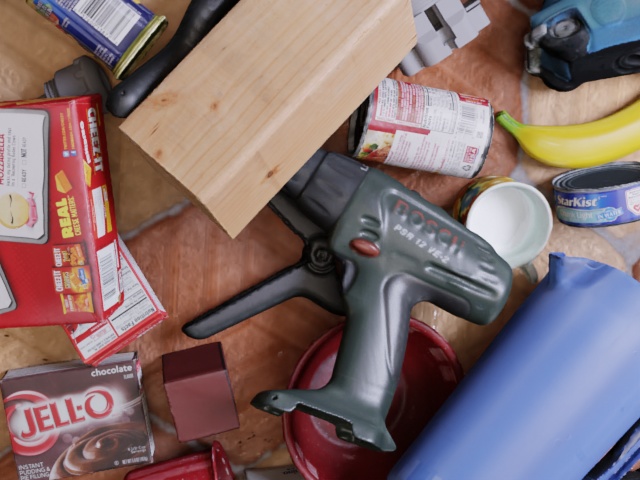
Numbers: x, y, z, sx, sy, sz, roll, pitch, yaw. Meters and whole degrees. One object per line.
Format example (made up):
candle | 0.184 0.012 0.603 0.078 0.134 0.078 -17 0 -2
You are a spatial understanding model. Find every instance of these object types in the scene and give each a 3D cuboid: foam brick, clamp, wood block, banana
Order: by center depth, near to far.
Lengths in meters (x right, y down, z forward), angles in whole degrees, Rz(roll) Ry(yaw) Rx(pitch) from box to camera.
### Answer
wood block | -0.032 -0.114 0.774 0.090 0.091 0.206 41 84 18
clamp | -0.094 -0.137 0.817 0.039 0.120 0.171 37 76 8
foam brick | -0.097 0.122 0.864 0.051 0.078 0.053 -13 103 -6
clamp | -0.006 0.001 0.873 0.209 0.036 0.164 2 95 -10
banana | 0.249 -0.103 0.884 0.197 0.037 0.069 -19 103 -3

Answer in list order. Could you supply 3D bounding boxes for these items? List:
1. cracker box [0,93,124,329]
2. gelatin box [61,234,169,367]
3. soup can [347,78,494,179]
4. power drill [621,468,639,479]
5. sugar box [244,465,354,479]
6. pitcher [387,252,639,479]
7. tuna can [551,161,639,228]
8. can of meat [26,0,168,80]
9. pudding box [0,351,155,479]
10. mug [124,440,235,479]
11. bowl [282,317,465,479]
cracker box | -0.262 -0.019 0.798 0.214 0.072 0.164 -4 101 9
gelatin box | -0.174 0.044 0.848 0.073 0.030 0.089 -34 78 1
soup can | 0.079 -0.090 0.850 0.102 0.068 0.068 10 100 -9
power drill | 0.328 0.165 0.939 0.184 0.057 0.188 6 103 -12
sugar box | -0.017 0.284 0.924 0.093 0.048 0.176 -2 98 -9
pitcher | 0.175 0.143 0.841 0.149 0.145 0.242 39 78 20
tuna can | 0.234 -0.038 0.871 0.086 0.086 0.034 -13 104 -5
can of meat | -0.163 -0.167 0.787 0.084 0.102 0.057 39 93 -10
pudding box | -0.198 0.144 0.875 0.113 0.039 0.090 -9 101 -6
mug | -0.110 0.228 0.886 0.081 0.093 0.117 -15 139 1
bowl | 0.040 0.136 0.888 0.162 0.055 0.162 -2 96 -17
